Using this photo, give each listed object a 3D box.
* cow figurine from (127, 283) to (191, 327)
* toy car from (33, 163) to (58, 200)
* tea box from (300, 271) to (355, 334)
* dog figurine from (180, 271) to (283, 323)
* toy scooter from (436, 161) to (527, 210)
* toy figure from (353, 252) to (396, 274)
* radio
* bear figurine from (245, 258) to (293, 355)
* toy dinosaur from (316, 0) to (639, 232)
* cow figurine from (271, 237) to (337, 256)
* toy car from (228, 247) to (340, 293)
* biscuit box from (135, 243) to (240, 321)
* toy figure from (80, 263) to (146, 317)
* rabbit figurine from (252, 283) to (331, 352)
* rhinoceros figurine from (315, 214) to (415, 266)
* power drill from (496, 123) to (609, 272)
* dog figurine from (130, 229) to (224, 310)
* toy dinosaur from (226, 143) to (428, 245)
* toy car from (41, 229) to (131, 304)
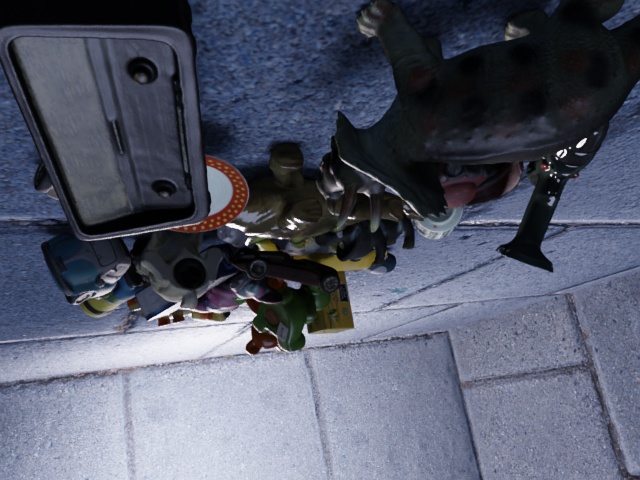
[{"bbox_3d":[-0.320,0.115,1.134,0.085,0.127,0.195,-19,175,31],"label":"cow figurine"},{"bbox_3d":[-0.244,-0.087,0.586,0.202,0.056,0.073,-21,150,39],"label":"toy car"},{"bbox_3d":[0.013,0.131,1.254,0.098,0.169,0.068,5,158,-44],"label":"tea box"},{"bbox_3d":[-0.164,0.097,1.067,0.219,0.108,0.191,-5,153,18],"label":"dog figurine"},{"bbox_3d":[0.241,-0.097,0.801,0.184,0.075,0.135,-7,164,-22],"label":"toy scooter"},{"bbox_3d":[0.108,0.048,1.238,0.154,0.058,0.064,4,119,-35],"label":"toy figure"},{"bbox_3d":[-0.166,-0.099,0.456,0.131,0.073,0.229,-7,146,-13],"label":"radio"},{"bbox_3d":[-0.114,0.149,1.197,0.120,0.196,0.132,2,159,-27],"label":"bear figurine"},{"bbox_3d":[0.164,-0.125,0.463,0.405,0.192,0.131,-14,165,16],"label":"toy dinosaur"},{"bbox_3d":[-0.001,-0.001,0.988,0.167,0.068,0.098,4,165,-29],"label":"cow figurine"},{"bbox_3d":[-0.058,0.048,0.939,0.202,0.053,0.089,15,-172,-25],"label":"toy car"},{"bbox_3d":[-0.240,0.076,0.974,0.203,0.059,0.063,-29,173,24],"label":"biscuit box"},{"bbox_3d":[-0.400,0.092,1.029,0.180,0.089,0.082,-19,156,34],"label":"toy figure"},{"bbox_3d":[-0.045,0.120,1.122,0.121,0.158,0.170,24,-149,31],"label":"rabbit figurine"},{"bbox_3d":[0.081,-0.015,0.928,0.190,0.112,0.073,-16,-163,-28],"label":"rhinoceros figurine"},{"bbox_3d":[0.321,-0.062,0.758,0.086,0.207,0.232,14,-177,9],"label":"power drill"},{"bbox_3d":[-0.243,0.053,0.867,0.121,0.172,0.190,11,148,-25],"label":"dog figurine"},{"bbox_3d":[-0.054,-0.046,0.758,0.471,0.105,0.198,4,163,-26],"label":"toy dinosaur"},{"bbox_3d":[-0.356,0.036,0.857,0.103,0.109,0.161,-28,171,0],"label":"toy car"}]
